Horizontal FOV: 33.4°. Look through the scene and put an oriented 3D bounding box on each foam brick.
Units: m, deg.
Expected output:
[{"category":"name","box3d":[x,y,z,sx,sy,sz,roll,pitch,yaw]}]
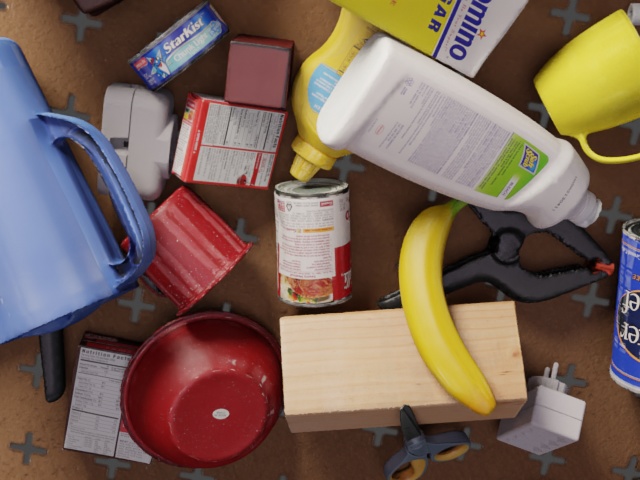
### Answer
[{"category":"foam brick","box3d":[-0.050,-0.144,0.902,0.051,0.078,0.053,7,104,-1]}]

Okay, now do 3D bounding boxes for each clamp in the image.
[{"category":"clamp","box3d":[0.158,0.012,0.963,0.210,0.036,0.164,19,97,-7]},{"category":"clamp","box3d":[-0.270,0.056,0.979,0.120,0.039,0.171,19,99,-10]}]

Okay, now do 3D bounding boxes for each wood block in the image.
[{"category":"wood block","box3d":[0.071,0.115,0.952,0.206,0.091,0.090,-4,69,1]}]

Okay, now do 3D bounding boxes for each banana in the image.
[{"category":"banana","box3d":[0.103,0.052,0.900,0.070,0.037,0.198,-10,71,18]}]

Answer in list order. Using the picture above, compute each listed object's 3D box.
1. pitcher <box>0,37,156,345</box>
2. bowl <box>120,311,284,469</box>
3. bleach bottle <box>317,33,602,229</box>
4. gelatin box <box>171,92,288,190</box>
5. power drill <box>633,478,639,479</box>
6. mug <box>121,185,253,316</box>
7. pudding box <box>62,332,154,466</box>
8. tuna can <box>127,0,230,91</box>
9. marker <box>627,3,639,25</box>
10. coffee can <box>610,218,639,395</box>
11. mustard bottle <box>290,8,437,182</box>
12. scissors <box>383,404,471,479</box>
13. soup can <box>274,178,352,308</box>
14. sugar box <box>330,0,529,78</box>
[{"category":"pitcher","box3d":[-0.247,-0.044,0.885,0.149,0.145,0.243,-23,91,-23]},{"category":"bowl","box3d":[-0.098,0.149,0.972,0.162,0.055,0.162,-6,110,-18]},{"category":"bleach bottle","box3d":[0.128,-0.070,0.889,0.250,0.068,0.103,27,110,-21]},{"category":"gelatin box","box3d":[-0.078,-0.085,0.923,0.089,0.030,0.073,3,109,-36]},{"category":"power drill","box3d":[0.295,0.240,1.019,0.188,0.057,0.184,-28,104,8]},{"category":"mug","box3d":[-0.126,0.011,0.948,0.081,0.093,0.117,46,136,-6]},{"category":"pudding box","box3d":[-0.189,0.150,1.005,0.090,0.039,0.113,12,104,-4]},{"category":"tuna can","box3d":[-0.118,-0.162,0.892,0.086,0.086,0.033,-36,104,9]},{"category":"marker","box3d":[0.327,-0.194,0.916,0.121,0.020,0.020,0,106,0]},{"category":"coffee can","box3d":[0.314,0.059,0.945,0.103,0.103,0.140,0,106,0]},{"category":"mustard bottle","box3d":[0.031,-0.133,0.914,0.096,0.058,0.192,29,104,-13]},{"category":"scissors","box3d":[0.102,0.176,0.961,0.096,0.202,0.016,-16,61,-15]},{"category":"soup can","box3d":[-0.006,0.001,0.948,0.068,0.068,0.102,-2,105,0]},{"category":"sugar box","box3d":[0.072,-0.204,0.823,0.176,0.048,0.093,23,116,-24]}]
